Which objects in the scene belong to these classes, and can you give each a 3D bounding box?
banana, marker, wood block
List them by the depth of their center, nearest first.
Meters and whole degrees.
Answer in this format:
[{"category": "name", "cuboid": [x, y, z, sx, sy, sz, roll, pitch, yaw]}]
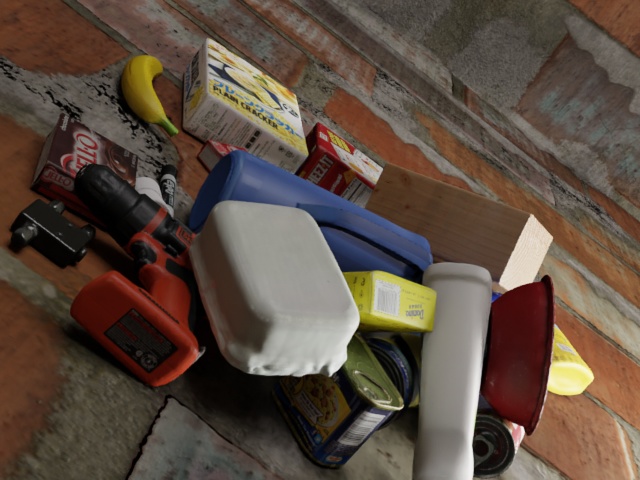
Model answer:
[{"category": "marker", "cuboid": [-0.163, -0.050, 1.135, 0.020, 0.020, 0.121, 32, 21, -20]}, {"category": "wood block", "cuboid": [0.163, -0.011, 1.299, 0.206, 0.090, 0.090, 23, -5, 33]}, {"category": "banana", "cuboid": [-0.218, -0.191, 1.327, 0.069, 0.037, 0.198, 48, 13, -34]}]

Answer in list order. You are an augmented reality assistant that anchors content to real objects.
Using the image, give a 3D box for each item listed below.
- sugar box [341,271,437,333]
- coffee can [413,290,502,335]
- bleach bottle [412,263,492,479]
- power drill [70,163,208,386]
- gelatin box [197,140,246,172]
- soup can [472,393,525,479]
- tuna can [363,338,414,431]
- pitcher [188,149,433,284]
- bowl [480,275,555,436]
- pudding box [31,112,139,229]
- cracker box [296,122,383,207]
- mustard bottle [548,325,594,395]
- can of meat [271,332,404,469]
[{"category": "sugar box", "cuboid": [0.012, 0.061, 1.009, 0.093, 0.177, 0.048, 20, 70, -43]}, {"category": "coffee can", "cuboid": [0.169, 0.109, 1.255, 0.103, 0.103, 0.140, 48, 21, 23]}, {"category": "bleach bottle", "cuboid": [0.118, 0.152, 0.982, 0.068, 0.102, 0.250, 4, 57, 9]}, {"category": "power drill", "cuboid": [-0.151, 0.026, 0.907, 0.184, 0.057, 0.187, 43, 20, -15]}, {"category": "gelatin box", "cuboid": [-0.098, -0.081, 1.302, 0.089, 0.030, 0.073, 50, 22, 27]}, {"category": "soup can", "cuboid": [0.179, 0.202, 1.126, 0.068, 0.069, 0.102, 42, 19, 8]}, {"category": "tuna can", "cuboid": [0.045, 0.135, 1.002, 0.086, 0.086, 0.033, 45, 18, 15]}, {"category": "pitcher", "cuboid": [-0.007, 0.001, 1.125, 0.242, 0.149, 0.145, 28, 22, -20]}, {"category": "bowl", "cuboid": [0.192, 0.112, 1.068, 0.055, 0.162, 0.162, 7, 21, 3]}, {"category": "pudding box", "cuboid": [-0.225, -0.066, 1.030, 0.090, 0.039, 0.113, 31, 21, -22]}, {"category": "cracker box", "cuboid": [0.064, -0.061, 1.475, 0.213, 0.072, 0.164, 35, 14, -10]}, {"category": "mustard bottle", "cuboid": [0.305, 0.133, 1.513, 0.096, 0.058, 0.192, 19, 27, -33]}, {"category": "can of meat", "cuboid": [0.012, 0.138, 0.942, 0.057, 0.084, 0.102, 19, 28, -45]}]
